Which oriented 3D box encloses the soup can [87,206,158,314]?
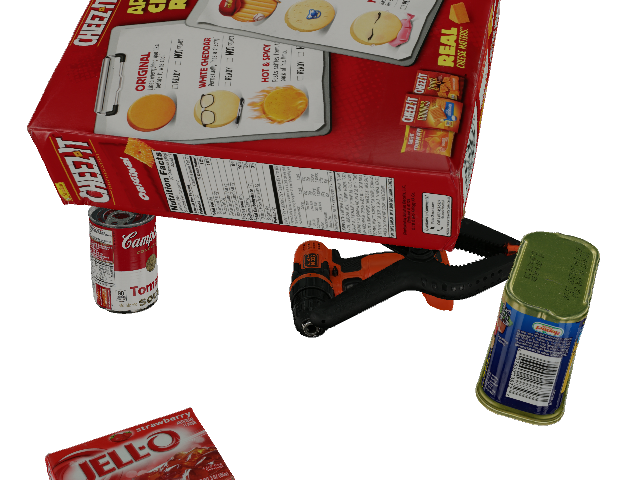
[{"bbox_3d":[-0.201,0.015,1.092,0.068,0.102,0.068,2,26,-1],"label":"soup can"}]

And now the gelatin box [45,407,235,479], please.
[{"bbox_3d":[-0.099,0.133,0.585,0.089,0.030,0.073,-15,28,-20],"label":"gelatin box"}]

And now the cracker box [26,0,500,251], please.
[{"bbox_3d":[-0.020,-0.085,0.566,0.214,0.164,0.072,7,-36,11],"label":"cracker box"}]

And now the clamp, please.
[{"bbox_3d":[0.088,0.023,1.018,0.210,0.164,0.036,5,-39,9],"label":"clamp"}]

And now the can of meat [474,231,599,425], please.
[{"bbox_3d":[0.141,0.053,0.686,0.057,0.084,0.102,15,33,12],"label":"can of meat"}]

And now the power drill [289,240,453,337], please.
[{"bbox_3d":[0.057,0.051,1.238,0.187,0.057,0.184,-3,28,1],"label":"power drill"}]
